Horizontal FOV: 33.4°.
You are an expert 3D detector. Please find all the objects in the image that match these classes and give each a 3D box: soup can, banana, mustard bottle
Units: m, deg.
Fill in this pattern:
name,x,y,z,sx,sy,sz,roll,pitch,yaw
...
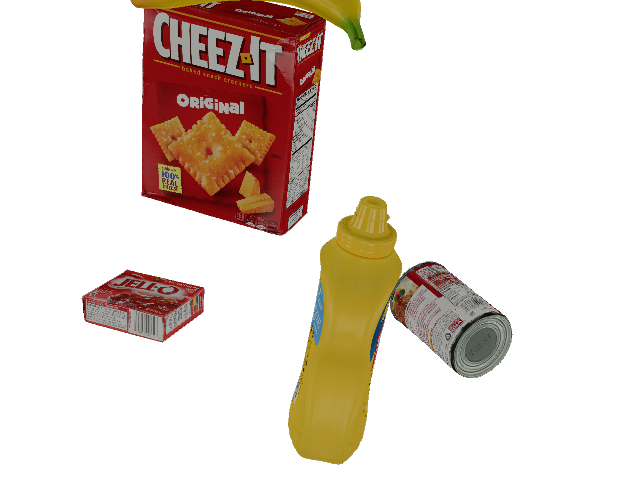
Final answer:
name,x,y,z,sx,sy,sz,roll,pitch,yaw
soup can,0.119,0.072,0.980,0.068,0.068,0.102,0,26,-32
banana,-0.050,-0.195,0.826,0.198,0.069,0.037,13,-39,17
mustard bottle,0.019,0.057,0.759,0.058,0.192,0.096,12,27,2

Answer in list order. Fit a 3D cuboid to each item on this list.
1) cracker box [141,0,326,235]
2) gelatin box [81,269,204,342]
name,x,y,z,sx,sy,sz,roll,pitch,yaw
cracker box,-0.090,-0.126,1.040,0.164,0.214,0.072,17,33,17
gelatin box,-0.164,0.059,0.991,0.089,0.030,0.073,12,23,22
